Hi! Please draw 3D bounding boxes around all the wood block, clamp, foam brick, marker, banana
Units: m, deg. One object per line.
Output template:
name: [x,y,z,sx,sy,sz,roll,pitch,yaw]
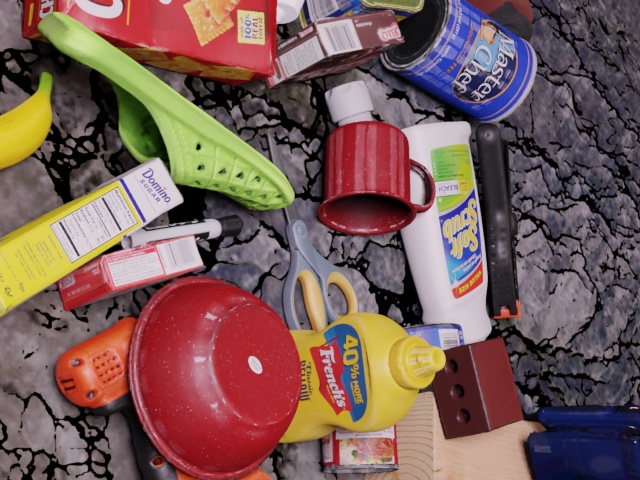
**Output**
wood block: [0.148,0.212,1.021,0.205,0.090,0.091,18,65,-37]
clamp: [0.195,-0.022,1.152,0.164,0.036,0.210,-26,111,-75]
foam brick: [0.136,0.129,0.938,0.051,0.053,0.078,-5,78,-43]
marker: [-0.113,-0.006,0.900,0.120,0.020,0.020,-10,84,-44]
banana: [-0.269,-0.077,0.771,0.197,0.037,0.070,-17,70,-45]

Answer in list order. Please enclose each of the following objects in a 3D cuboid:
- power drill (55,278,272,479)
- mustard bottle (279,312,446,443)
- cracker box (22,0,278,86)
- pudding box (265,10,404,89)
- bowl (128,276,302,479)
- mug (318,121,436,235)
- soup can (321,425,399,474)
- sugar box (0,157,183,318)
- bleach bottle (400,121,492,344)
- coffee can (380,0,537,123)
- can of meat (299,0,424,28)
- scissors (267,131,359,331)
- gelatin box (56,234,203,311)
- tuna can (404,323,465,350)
power drill: [-0.101,0.137,0.843,0.184,0.057,0.187,-27,94,-44]
mustard bottle: [0.026,0.110,0.870,0.058,0.192,0.096,5,74,-42]
cracker box: [-0.133,-0.232,0.899,0.213,0.072,0.164,7,83,-42]
pudding box: [0.011,-0.182,1.019,0.113,0.090,0.039,-17,87,-44]
bowl: [-0.065,0.099,0.810,0.161,0.055,0.162,20,61,-41]
mug: [0.056,-0.058,1.017,0.117,0.093,0.081,8,64,-15]
soup can: [0.034,0.154,0.951,0.068,0.069,0.102,12,69,-40]
sugar box: [-0.192,0.002,0.775,0.176,0.094,0.048,-41,106,-43]
bleach bottle: [0.132,0.008,1.091,0.102,0.068,0.251,-10,86,-44]
coffee can: [0.148,-0.198,1.140,0.140,0.103,0.103,24,62,-35]
can of meat: [0.041,-0.240,1.068,0.101,0.084,0.057,-5,81,-43]
scissors: [-0.007,0.001,0.998,0.096,0.016,0.202,8,71,-42]
gelatin box: [-0.147,0.024,0.822,0.089,0.073,0.030,-15,87,-43]
tuna can: [0.095,0.103,1.010,0.085,0.086,0.034,4,72,-42]
